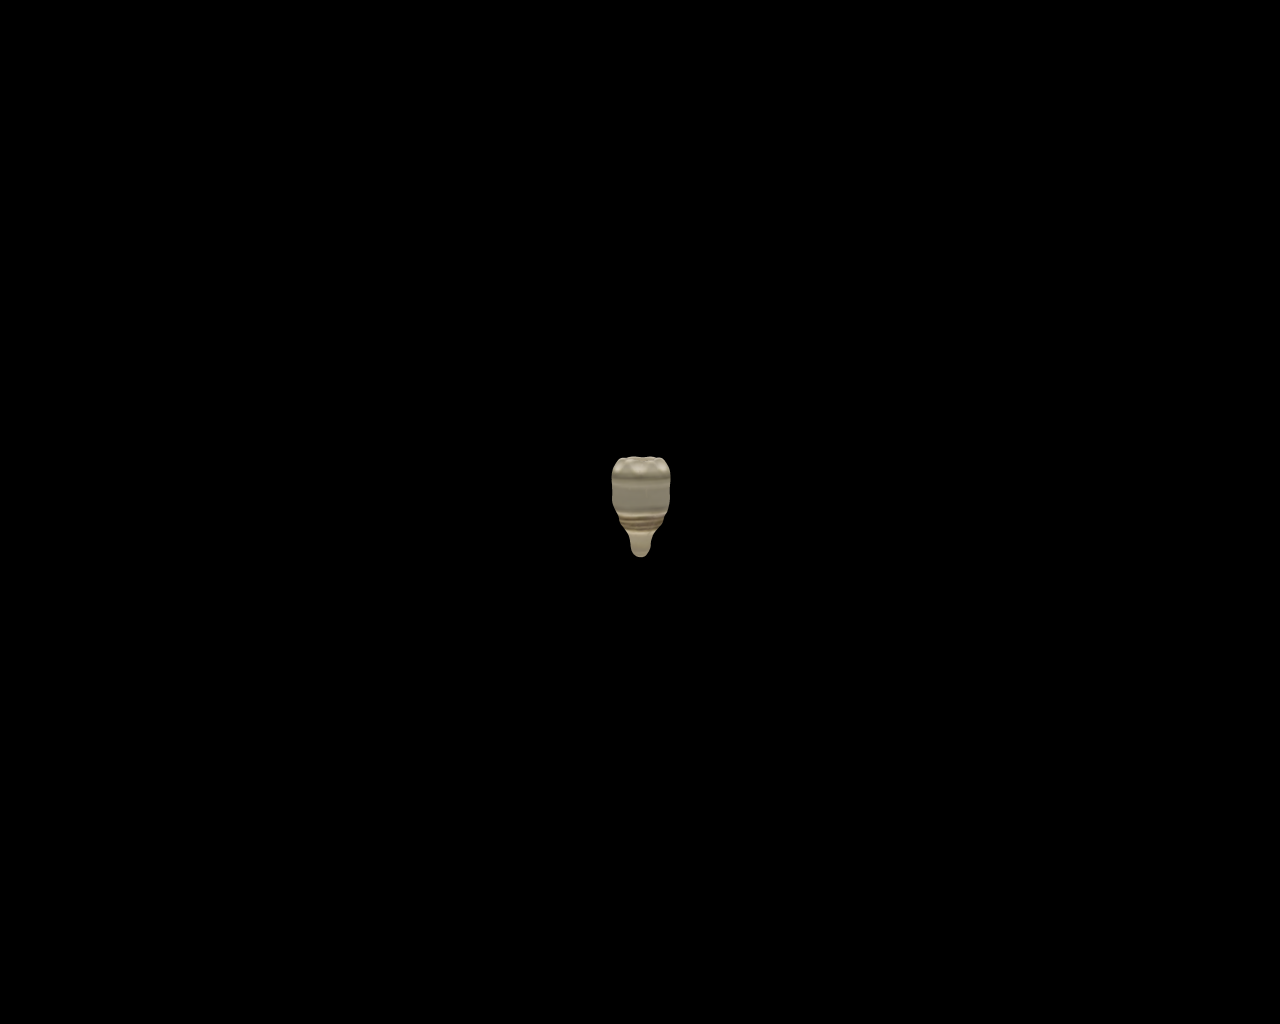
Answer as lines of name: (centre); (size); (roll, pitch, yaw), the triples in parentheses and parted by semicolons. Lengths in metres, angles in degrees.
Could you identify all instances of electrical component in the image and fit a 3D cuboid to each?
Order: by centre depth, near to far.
electrical component: (0.001, -0.003, 0.650); (0.035, 0.061, 0.035); (0, 6, 0)
